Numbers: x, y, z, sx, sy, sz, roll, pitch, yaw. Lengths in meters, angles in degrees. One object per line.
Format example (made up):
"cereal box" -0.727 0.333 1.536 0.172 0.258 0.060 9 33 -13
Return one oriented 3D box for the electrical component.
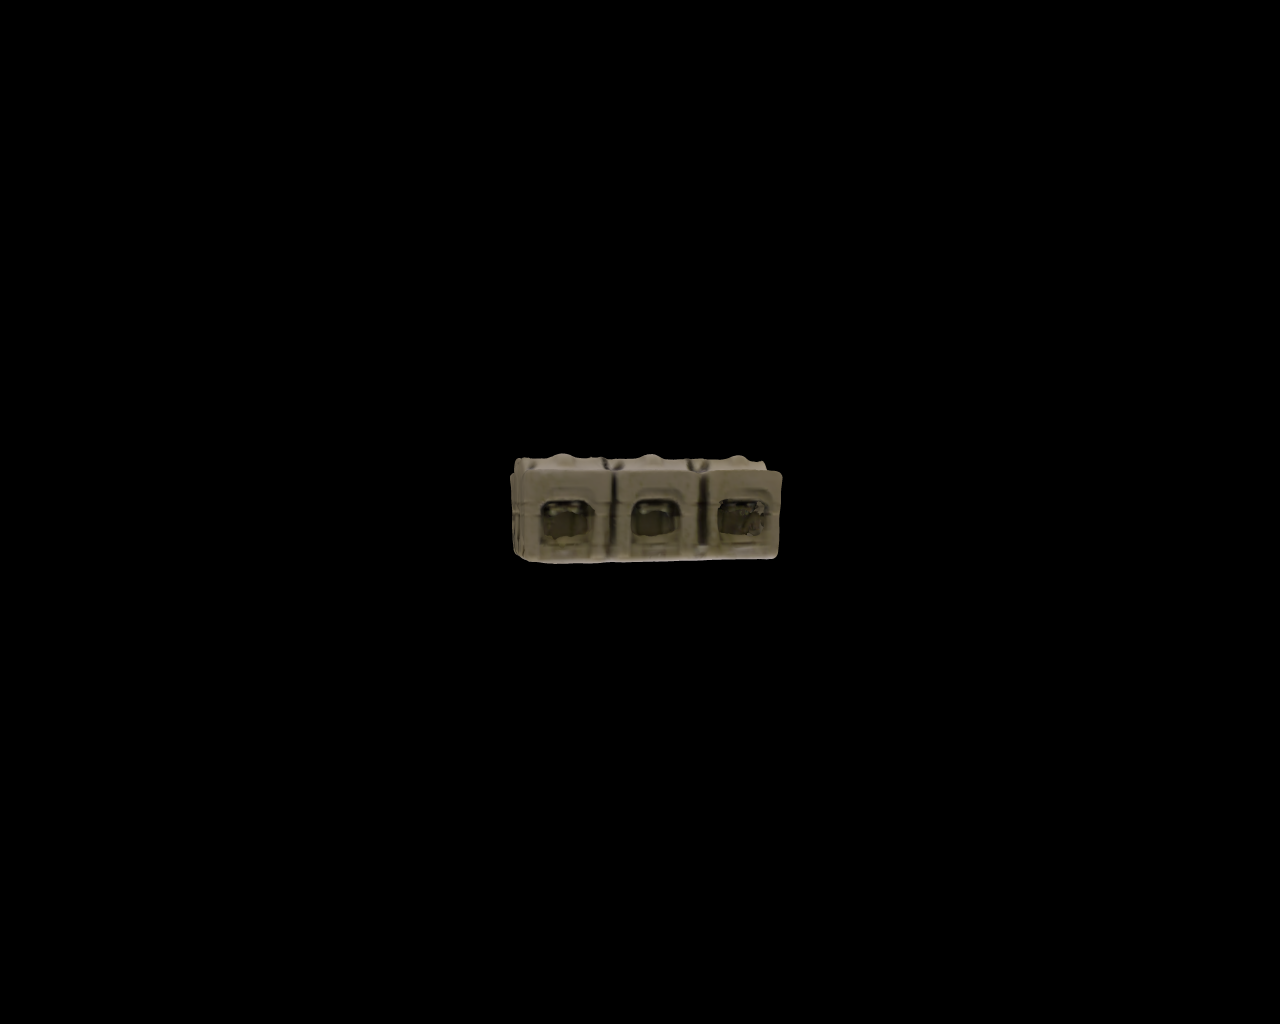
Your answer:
"electrical component" 0.001 -0.003 0.650 0.150 0.061 0.089 0 0 -13
